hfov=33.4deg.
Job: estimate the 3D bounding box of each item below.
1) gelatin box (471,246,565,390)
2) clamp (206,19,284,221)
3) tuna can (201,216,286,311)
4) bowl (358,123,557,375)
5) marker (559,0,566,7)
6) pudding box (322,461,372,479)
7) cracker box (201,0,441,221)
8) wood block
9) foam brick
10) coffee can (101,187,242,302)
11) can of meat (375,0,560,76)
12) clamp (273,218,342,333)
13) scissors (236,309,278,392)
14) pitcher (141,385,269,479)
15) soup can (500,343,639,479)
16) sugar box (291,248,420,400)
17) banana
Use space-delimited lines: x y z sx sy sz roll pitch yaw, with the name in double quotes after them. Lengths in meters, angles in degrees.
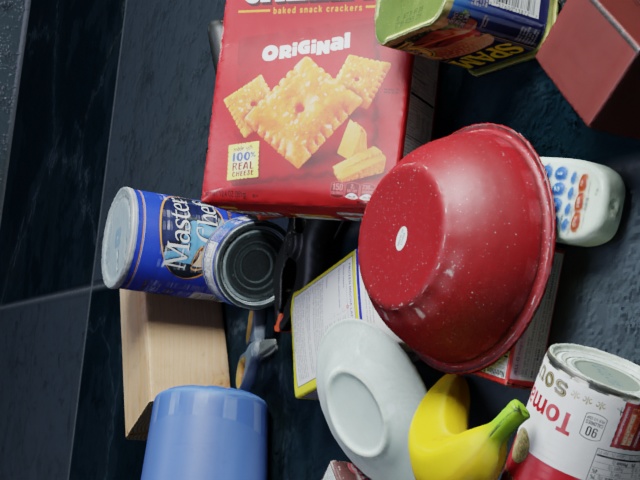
0.114 0.044 0.671 0.073 0.030 0.089 10 91 63 "gelatin box"
-0.075 -0.084 1.011 0.165 0.036 0.210 99 156 -49 "clamp"
-0.064 0.022 0.988 0.034 0.086 0.086 14 95 63 "tuna can"
0.071 0.001 0.664 0.162 0.055 0.162 -24 62 55 "bowl"
0.154 -0.162 0.669 0.020 0.020 0.121 -54 36 44 "marker"
0.022 0.235 0.792 0.113 0.039 0.090 -113 40 -51 "pudding box"
0.004 -0.124 0.816 0.164 0.072 0.214 4 85 26 "cracker box"
-0.160 0.106 1.154 0.090 0.090 0.206 -54 37 45 "wood block"
0.165 -0.097 0.587 0.051 0.052 0.078 -64 29 32 "foam brick"
-0.140 0.008 1.088 0.103 0.140 0.103 -33 52 58 "coffee can"
0.095 -0.153 0.715 0.102 0.083 0.057 -5 76 64 "can of meat"
-0.006 0.001 0.930 0.120 0.039 0.171 -165 81 -70 "clamp"
-0.053 0.084 0.975 0.202 0.016 0.096 120 158 -63 "scissors"
-0.107 0.263 0.967 0.149 0.144 0.243 -20 59 48 "pitcher"
0.135 0.114 0.560 0.069 0.068 0.102 42 118 61 "soup can"
0.036 0.057 0.814 0.177 0.048 0.093 -34 53 52 "sugar box"
0.081 0.117 0.627 0.069 0.037 0.198 -44 2 -4 "banana"
